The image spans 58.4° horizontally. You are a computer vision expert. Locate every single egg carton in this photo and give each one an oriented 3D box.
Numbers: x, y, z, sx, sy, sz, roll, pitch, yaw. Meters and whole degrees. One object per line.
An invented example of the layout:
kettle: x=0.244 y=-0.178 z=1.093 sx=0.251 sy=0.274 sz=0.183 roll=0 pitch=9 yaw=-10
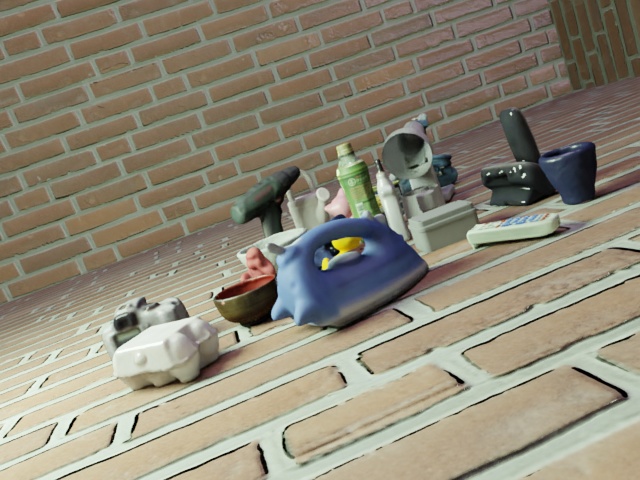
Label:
egg carton: x=-0.223 y=0.165 z=0.828 sx=0.150 sy=0.069 sz=0.107 roll=-15 pitch=11 yaw=26

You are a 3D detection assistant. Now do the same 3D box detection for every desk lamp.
desk lamp: x=0.242 y=-0.185 z=1.418 sx=0.117 sy=0.214 sz=0.204 roll=-15 pitch=11 yaw=24

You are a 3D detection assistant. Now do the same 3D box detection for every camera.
camera: x=-0.293 y=0.142 z=1.004 sx=0.143 sy=0.101 sz=0.137 roll=-19 pitch=10 yaw=3

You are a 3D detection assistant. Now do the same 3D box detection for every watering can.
watering can: x=-0.031 y=-0.100 z=1.555 sx=0.172 sy=0.194 sz=0.101 roll=-13 pitch=12 yaw=33

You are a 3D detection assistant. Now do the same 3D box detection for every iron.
iron: x=0.043 y=0.029 z=0.838 sx=0.259 sy=0.141 sz=0.118 roll=-25 pitch=11 yaw=-27

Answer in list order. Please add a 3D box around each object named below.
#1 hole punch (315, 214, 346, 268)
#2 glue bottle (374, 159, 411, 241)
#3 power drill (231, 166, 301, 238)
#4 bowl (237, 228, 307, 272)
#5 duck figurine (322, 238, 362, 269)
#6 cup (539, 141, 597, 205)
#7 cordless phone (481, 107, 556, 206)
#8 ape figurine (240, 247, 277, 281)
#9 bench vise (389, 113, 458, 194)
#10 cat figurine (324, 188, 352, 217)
hole punch: x=0.011 y=0.004 z=1.193 sx=0.101 sy=0.091 sz=0.109 roll=-16 pitch=10 yaw=23
glue bottle: x=0.142 y=-0.082 z=1.165 sx=0.037 sy=0.173 sz=0.078 roll=-19 pitch=10 yaw=6
power drill: x=-0.109 y=-0.062 z=1.452 sx=0.230 sy=0.208 sz=0.075 roll=-27 pitch=12 yaw=-38
bowl: x=-0.097 y=0.035 z=1.287 sx=0.167 sy=0.075 sz=0.167 roll=-19 pitch=10 yaw=4
duck figurine: x=0.046 y=0.018 z=1.058 sx=0.105 sy=0.086 sz=0.077 roll=-24 pitch=10 yaw=-22
cup: x=0.428 y=-0.111 z=0.987 sx=0.091 sy=0.095 sz=0.117 roll=-20 pitch=10 yaw=-1
cordless phone: x=0.374 y=-0.165 z=1.123 sx=0.094 sy=0.185 sz=0.147 roll=-24 pitch=11 yaw=-25
ape figurine: x=-0.124 y=0.060 z=1.151 sx=0.077 sy=0.092 sz=0.076 roll=-12 pitch=12 yaw=37
bench vise: x=0.279 y=-0.229 z=1.575 sx=0.121 sy=0.220 sz=0.208 roll=-10 pitch=14 yaw=45
cat figurine: x=0.082 y=-0.076 z=1.421 sx=0.127 sy=0.118 sz=0.067 roll=-17 pitch=10 yaw=15
